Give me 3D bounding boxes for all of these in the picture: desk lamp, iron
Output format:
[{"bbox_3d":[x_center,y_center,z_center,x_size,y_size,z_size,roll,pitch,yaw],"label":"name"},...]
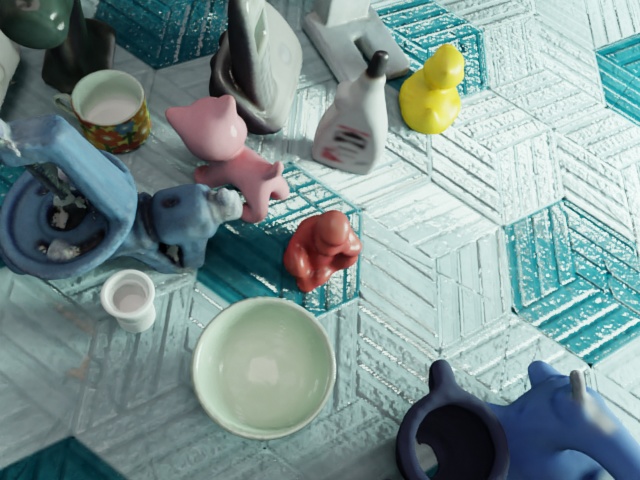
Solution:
[{"bbox_3d":[0.046,-0.323,0.656,0.118,0.213,0.203,-24,71,-20],"label":"desk lamp"},{"bbox_3d":[0.248,0.221,0.472,0.119,0.141,0.258,-28,73,-21],"label":"iron"}]

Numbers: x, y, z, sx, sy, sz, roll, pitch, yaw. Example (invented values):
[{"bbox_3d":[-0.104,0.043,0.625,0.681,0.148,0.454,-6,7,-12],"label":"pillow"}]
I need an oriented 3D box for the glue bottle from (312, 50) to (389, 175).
[{"bbox_3d":[0.040,-0.131,0.585,0.078,0.173,0.037,14,63,-3],"label":"glue bottle"}]

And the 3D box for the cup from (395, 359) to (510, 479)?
[{"bbox_3d":[0.099,0.170,0.496,0.092,0.095,0.117,0,65,-10],"label":"cup"}]

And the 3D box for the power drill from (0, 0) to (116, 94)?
[{"bbox_3d":[-0.261,-0.261,0.572,0.076,0.208,0.229,0,65,-10],"label":"power drill"}]

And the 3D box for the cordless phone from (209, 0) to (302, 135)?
[{"bbox_3d":[-0.062,-0.216,0.600,0.094,0.185,0.147,12,63,-4],"label":"cordless phone"}]

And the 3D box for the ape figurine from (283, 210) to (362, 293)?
[{"bbox_3d":[0.005,0.002,0.560,0.078,0.092,0.076,4,64,-8],"label":"ape figurine"}]

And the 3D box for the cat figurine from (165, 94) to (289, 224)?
[{"bbox_3d":[-0.088,-0.092,0.574,0.127,0.117,0.067,34,64,7],"label":"cat figurine"}]

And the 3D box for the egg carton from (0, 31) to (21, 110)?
[{"bbox_3d":[-0.373,-0.163,0.582,0.107,0.069,0.150,6,64,-8],"label":"egg carton"}]

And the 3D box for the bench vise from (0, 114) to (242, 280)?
[{"bbox_3d":[-0.176,-0.045,0.477,0.208,0.219,0.121,-22,70,-19],"label":"bench vise"}]

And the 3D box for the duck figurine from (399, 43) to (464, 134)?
[{"bbox_3d":[0.140,-0.185,0.679,0.077,0.086,0.104,18,63,-2],"label":"duck figurine"}]
